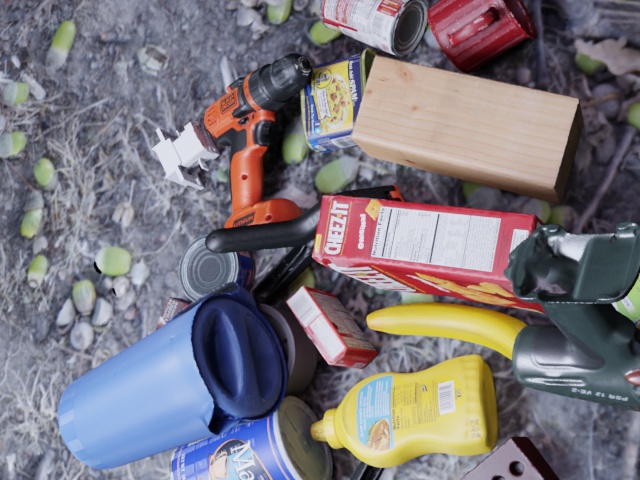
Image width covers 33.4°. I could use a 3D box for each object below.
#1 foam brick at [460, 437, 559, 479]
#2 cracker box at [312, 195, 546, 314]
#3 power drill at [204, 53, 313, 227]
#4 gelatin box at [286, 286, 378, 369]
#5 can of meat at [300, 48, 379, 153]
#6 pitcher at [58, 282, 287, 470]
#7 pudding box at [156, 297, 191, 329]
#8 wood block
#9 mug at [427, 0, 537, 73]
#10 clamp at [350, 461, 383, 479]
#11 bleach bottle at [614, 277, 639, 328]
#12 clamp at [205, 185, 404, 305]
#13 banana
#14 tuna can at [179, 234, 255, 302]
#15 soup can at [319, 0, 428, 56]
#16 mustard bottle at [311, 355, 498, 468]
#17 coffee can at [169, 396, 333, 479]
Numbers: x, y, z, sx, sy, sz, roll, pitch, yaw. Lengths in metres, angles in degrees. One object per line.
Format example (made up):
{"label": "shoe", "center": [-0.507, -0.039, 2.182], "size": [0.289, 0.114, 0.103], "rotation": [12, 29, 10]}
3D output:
{"label": "foam brick", "center": [0.178, 0.232, 1.018], "size": [0.078, 0.051, 0.053], "rotation": [-44, 63, 13]}
{"label": "cracker box", "center": [0.124, 0.017, 1.030], "size": [0.214, 0.164, 0.072], "rotation": [6, 80, 29]}
{"label": "power drill", "center": [-0.061, -0.097, 1.185], "size": [0.185, 0.057, 0.187], "rotation": [-25, 65, 51]}
{"label": "gelatin box", "center": [0.013, 0.094, 1.124], "size": [0.030, 0.073, 0.089], "rotation": [-43, 64, 15]}
{"label": "can of meat", "center": [0.027, -0.151, 1.180], "size": [0.084, 0.057, 0.102], "rotation": [-10, 75, 28]}
{"label": "pitcher", "center": [-0.160, 0.150, 1.125], "size": [0.243, 0.149, 0.145], "rotation": [-27, 84, 34]}
{"label": "pudding box", "center": [-0.150, 0.132, 1.222], "size": [0.090, 0.039, 0.113], "rotation": [19, 89, 30]}
{"label": "wood block", "center": [0.148, -0.109, 1.064], "size": [0.206, 0.090, 0.090], "rotation": [15, 86, 18]}
{"label": "mug", "center": [0.162, -0.222, 1.094], "size": [0.082, 0.117, 0.093], "rotation": [-31, 100, 25]}
{"label": "clamp", "center": [0.022, 0.309, 1.081], "size": [0.172, 0.039, 0.120], "rotation": [-46, 35, 15]}
{"label": "bleach bottle", "center": [0.315, 0.044, 0.981], "size": [0.251, 0.068, 0.103], "rotation": [-38, 64, 19]}
{"label": "clamp", "center": [-0.008, 0.001, 1.142], "size": [0.210, 0.164, 0.036], "rotation": [-22, 61, -2]}
{"label": "banana", "center": [0.141, 0.088, 1.063], "size": [0.198, 0.069, 0.037], "rotation": [13, 111, 40]}
{"label": "tuna can", "center": [-0.120, 0.036, 1.230], "size": [0.086, 0.033, 0.086], "rotation": [-6, 77, 28]}
{"label": "soup can", "center": [0.059, -0.250, 1.178], "size": [0.102, 0.068, 0.068], "rotation": [28, 93, 29]}
{"label": "mustard bottle", "center": [0.079, 0.178, 1.071], "size": [0.192, 0.058, 0.096], "rotation": [-14, 55, 22]}
{"label": "coffee can", "center": [-0.072, 0.237, 1.121], "size": [0.140, 0.102, 0.103], "rotation": [-27, 68, 21]}
